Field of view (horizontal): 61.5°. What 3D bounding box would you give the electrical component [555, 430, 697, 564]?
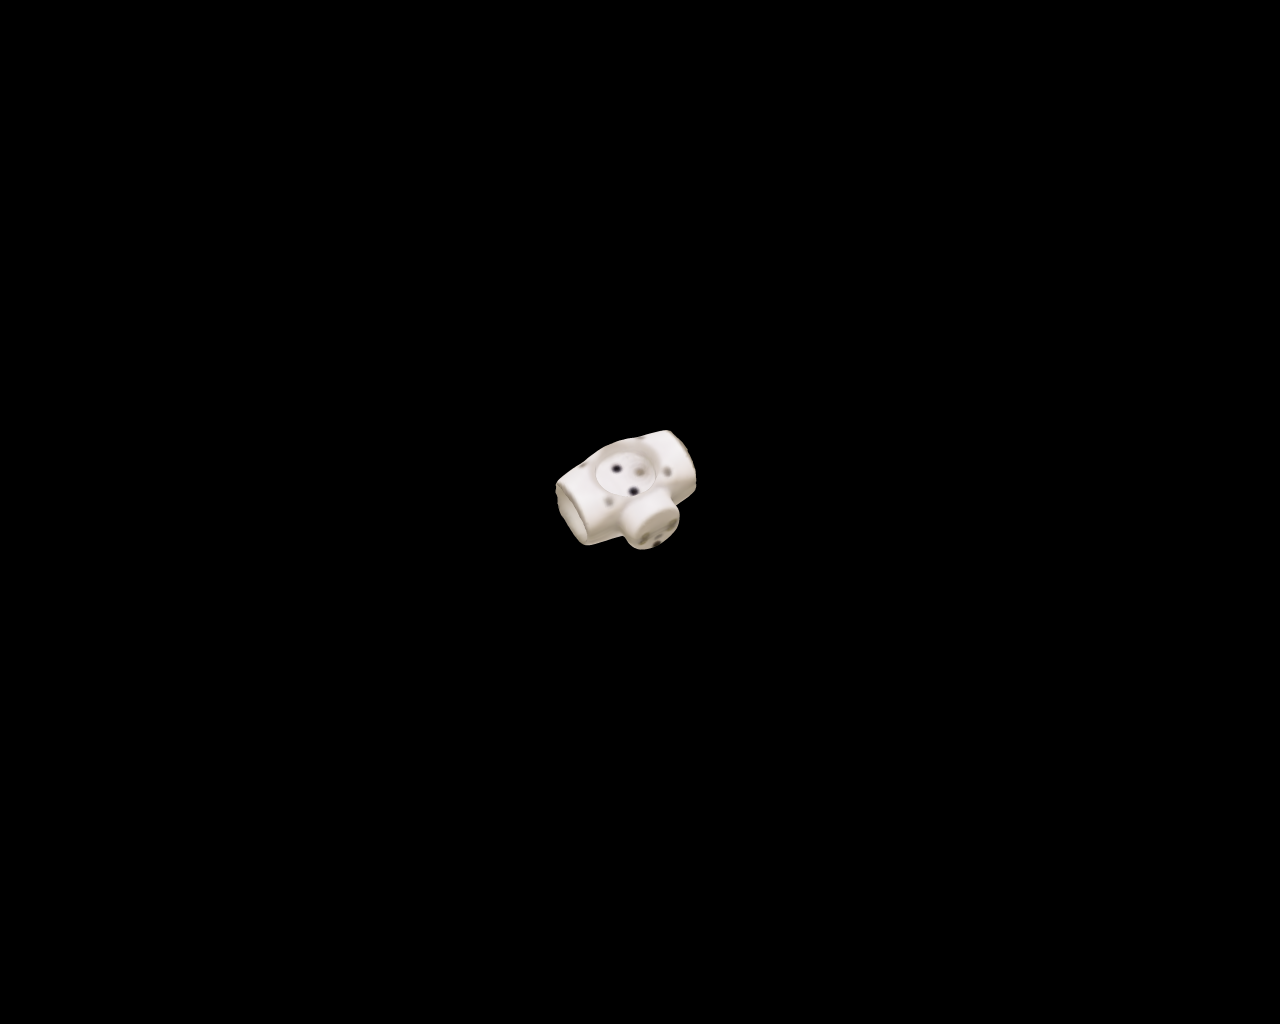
[{"bbox_3d":[0.001,-0.003,0.650,0.077,0.079,0.044,-26,-30,-16],"label":"electrical component"}]
